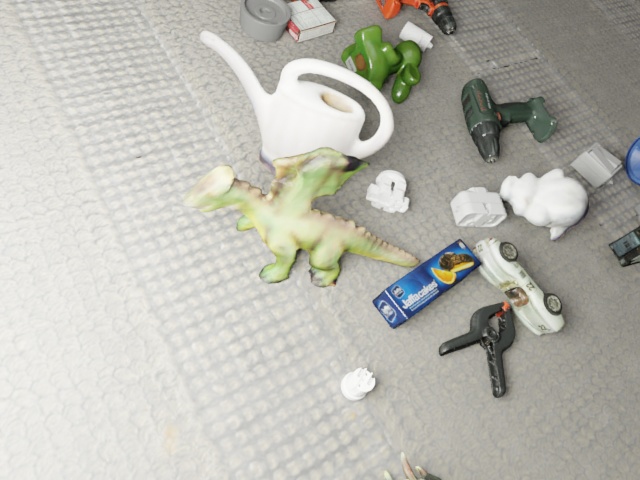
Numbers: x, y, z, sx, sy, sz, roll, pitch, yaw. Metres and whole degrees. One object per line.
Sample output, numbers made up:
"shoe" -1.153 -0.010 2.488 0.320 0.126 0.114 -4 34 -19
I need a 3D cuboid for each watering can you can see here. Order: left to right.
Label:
"watering can" -0.051 -0.212 0.883 0.347 0.219 0.106 19 35 -4

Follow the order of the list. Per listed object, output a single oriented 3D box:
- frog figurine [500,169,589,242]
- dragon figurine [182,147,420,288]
"frog figurine" 0.454 -0.091 1.041 0.159 0.122 0.139 37 74 -9
"dragon figurine" 0.002 -0.039 0.783 0.410 0.237 0.125 3 55 -16
